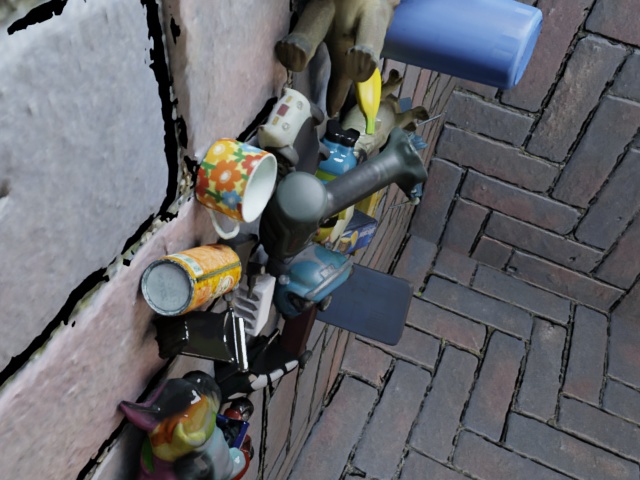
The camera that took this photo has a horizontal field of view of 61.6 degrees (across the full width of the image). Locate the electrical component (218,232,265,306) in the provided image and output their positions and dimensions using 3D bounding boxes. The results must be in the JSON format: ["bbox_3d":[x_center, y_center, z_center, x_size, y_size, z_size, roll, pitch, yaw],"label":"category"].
[{"bbox_3d":[-0.099,0.034,0.639,0.078,0.045,0.102,-68,168,8],"label":"electrical component"}]

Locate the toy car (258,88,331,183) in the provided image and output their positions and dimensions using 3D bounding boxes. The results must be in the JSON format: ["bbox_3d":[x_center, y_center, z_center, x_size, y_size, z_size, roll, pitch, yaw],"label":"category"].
[{"bbox_3d":[-0.030,-0.111,0.654,0.073,0.056,0.201,-60,170,-8],"label":"toy car"}]

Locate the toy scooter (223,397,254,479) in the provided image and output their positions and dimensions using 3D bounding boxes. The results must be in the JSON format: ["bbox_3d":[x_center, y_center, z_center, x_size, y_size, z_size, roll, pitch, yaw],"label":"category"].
[{"bbox_3d":[-0.162,0.357,0.884,0.135,0.075,0.183,-52,157,-52],"label":"toy scooter"}]

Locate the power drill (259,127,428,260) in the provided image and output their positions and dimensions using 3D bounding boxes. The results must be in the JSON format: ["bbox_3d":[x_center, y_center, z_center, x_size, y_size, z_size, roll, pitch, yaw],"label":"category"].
[{"bbox_3d":[0.018,-0.049,0.660,0.207,0.086,0.232,-23,171,-7],"label":"power drill"}]

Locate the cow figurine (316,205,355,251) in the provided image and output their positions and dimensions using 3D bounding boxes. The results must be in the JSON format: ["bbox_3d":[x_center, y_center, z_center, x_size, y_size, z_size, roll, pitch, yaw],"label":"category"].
[{"bbox_3d":[-0.002,-0.003,0.924,0.195,0.086,0.127,-65,162,-17],"label":"cow figurine"}]

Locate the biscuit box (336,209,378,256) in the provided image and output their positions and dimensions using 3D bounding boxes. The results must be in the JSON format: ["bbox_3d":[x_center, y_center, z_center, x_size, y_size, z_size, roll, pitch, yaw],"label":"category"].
[{"bbox_3d":[0.048,-0.012,1.078,0.202,0.063,0.059,-20,133,-59],"label":"biscuit box"}]

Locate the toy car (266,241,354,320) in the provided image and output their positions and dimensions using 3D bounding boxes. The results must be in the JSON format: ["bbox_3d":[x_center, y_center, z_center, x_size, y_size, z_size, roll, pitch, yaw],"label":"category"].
[{"bbox_3d":[-0.029,0.049,0.800,0.109,0.103,0.161,-35,178,-28],"label":"toy car"}]

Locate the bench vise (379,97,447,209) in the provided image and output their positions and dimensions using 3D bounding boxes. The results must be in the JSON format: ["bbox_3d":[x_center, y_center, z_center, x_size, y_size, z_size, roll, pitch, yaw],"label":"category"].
[{"bbox_3d":[0.195,-0.194,1.213,0.224,0.129,0.240,-143,-141,-77],"label":"bench vise"}]

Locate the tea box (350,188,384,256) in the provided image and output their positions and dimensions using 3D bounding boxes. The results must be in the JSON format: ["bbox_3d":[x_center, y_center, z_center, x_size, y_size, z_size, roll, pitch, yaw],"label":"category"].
[{"bbox_3d":[0.086,-0.061,1.222,0.098,0.068,0.169,-46,156,-56],"label":"tea box"}]

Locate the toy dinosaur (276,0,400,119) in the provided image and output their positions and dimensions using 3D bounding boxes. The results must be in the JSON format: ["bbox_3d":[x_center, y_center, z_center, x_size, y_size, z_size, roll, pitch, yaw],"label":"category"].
[{"bbox_3d":[0.040,-0.261,0.582,0.471,0.105,0.198,114,1,-58],"label":"toy dinosaur"}]

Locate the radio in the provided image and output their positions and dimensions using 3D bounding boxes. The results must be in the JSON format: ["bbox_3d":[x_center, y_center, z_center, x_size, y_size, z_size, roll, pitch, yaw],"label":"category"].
[{"bbox_3d":[0.065,0.112,1.071,0.073,0.230,0.131,8,99,-78],"label":"radio"}]

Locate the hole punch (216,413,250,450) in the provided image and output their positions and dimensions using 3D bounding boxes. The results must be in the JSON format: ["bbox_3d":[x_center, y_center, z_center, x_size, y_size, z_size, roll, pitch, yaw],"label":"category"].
[{"bbox_3d":[-0.159,0.297,0.763,0.115,0.092,0.142,97,15,-62],"label":"hole punch"}]

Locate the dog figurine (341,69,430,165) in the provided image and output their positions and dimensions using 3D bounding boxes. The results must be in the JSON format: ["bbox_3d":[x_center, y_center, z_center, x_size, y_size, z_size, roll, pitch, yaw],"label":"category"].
[{"bbox_3d":[0.065,-0.182,0.915,0.190,0.121,0.172,-41,-177,-5],"label":"dog figurine"}]

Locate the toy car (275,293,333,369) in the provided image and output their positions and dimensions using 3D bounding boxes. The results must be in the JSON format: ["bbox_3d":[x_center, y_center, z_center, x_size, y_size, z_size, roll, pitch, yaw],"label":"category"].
[{"bbox_3d":[-0.039,0.156,1.018,0.053,0.089,0.202,-39,148,-61],"label":"toy car"}]

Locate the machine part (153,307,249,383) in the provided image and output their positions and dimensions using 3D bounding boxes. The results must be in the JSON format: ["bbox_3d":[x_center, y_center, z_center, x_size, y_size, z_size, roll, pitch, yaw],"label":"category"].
[{"bbox_3d":[-0.120,0.108,0.580,0.138,0.039,0.084,35,49,-57],"label":"machine part"}]

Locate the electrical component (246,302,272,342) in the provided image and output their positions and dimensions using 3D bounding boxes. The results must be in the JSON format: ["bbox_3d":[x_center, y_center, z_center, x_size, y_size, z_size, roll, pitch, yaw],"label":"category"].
[{"bbox_3d":[-0.100,0.115,0.838,0.063,0.021,0.094,95,22,-55],"label":"electrical component"}]

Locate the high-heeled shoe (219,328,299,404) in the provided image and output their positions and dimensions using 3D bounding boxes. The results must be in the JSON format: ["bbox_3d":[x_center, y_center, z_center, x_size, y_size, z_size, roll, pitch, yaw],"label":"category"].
[{"bbox_3d":[-0.110,0.225,0.886,0.145,0.086,0.248,-49,164,-22],"label":"high-heeled shoe"}]

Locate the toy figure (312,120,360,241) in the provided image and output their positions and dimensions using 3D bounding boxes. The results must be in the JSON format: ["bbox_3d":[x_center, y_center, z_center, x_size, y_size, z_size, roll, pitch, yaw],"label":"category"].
[{"bbox_3d":[0.003,-0.082,0.799,0.089,0.082,0.180,-33,150,-51],"label":"toy figure"}]

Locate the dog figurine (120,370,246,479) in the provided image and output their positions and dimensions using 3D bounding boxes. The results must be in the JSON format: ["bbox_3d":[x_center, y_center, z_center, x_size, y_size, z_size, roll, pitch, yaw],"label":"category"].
[{"bbox_3d":[-0.168,0.249,0.597,0.191,0.109,0.219,-58,161,-28],"label":"dog figurine"}]
